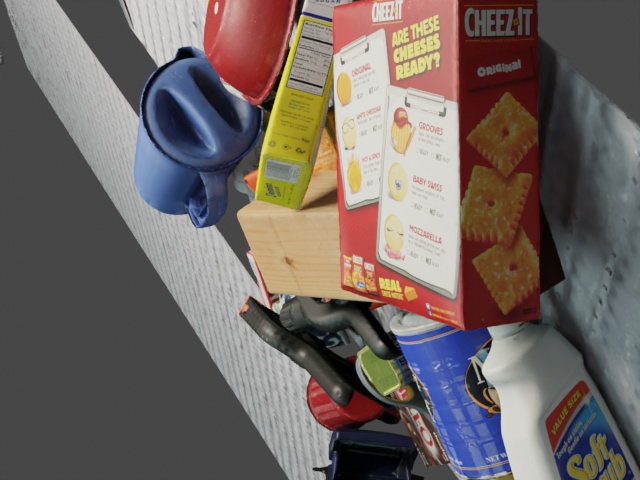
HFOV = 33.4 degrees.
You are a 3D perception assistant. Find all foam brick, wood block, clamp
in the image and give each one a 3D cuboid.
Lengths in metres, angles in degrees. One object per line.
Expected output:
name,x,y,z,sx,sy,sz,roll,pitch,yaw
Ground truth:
foam brick,0.139,0.003,0.797,0.051,0.053,0.078,19,132,65
wood block,0.032,-0.006,0.935,0.207,0.090,0.091,1,119,51
clamp,0.034,0.061,1.012,0.039,0.120,0.172,39,148,-28
clamp,-0.013,0.129,1.202,0.210,0.036,0.164,33,-176,19

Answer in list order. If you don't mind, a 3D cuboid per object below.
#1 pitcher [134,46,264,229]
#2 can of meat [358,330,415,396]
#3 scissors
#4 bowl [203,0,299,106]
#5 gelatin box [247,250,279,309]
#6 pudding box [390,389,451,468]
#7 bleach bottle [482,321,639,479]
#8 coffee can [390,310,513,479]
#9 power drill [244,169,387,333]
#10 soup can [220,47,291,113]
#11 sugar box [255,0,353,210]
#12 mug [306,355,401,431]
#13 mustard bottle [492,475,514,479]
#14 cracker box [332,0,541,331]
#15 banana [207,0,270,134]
pitcher,-0.152,-0.099,1.242,0.145,0.149,0.243,33,160,-4
can of meat,0.091,0.106,1.032,0.057,0.083,0.102,59,164,9
scissors,0.127,0.164,1.101,0.201,0.096,0.016,35,153,-10
bowl,-0.068,-0.205,0.963,0.162,0.055,0.162,-171,90,-73
gelatin box,-0.046,0.040,1.363,0.030,0.073,0.089,40,153,55
pudding box,0.117,0.186,1.150,0.113,0.039,0.090,62,163,8
bleach bottle,0.184,0.168,0.811,0.251,0.102,0.068,64,157,-3
coffee can,0.132,0.113,0.886,0.140,0.102,0.103,66,163,-7
power drill,-0.007,0.001,1.127,0.185,0.057,0.187,-24,93,45
soup can,-0.057,-0.171,1.095,0.102,0.068,0.068,34,147,60
sugar box,-0.013,-0.124,0.895,0.093,0.048,0.176,110,172,-68
mug,0.048,0.192,1.305,0.117,0.093,0.082,33,159,-6
mustard bottle,0.153,0.181,1.000,0.096,0.058,0.191,37,149,64
cracker box,0.078,-0.059,0.734,0.164,0.072,0.214,15,108,62
banana,-0.093,-0.209,1.208,0.070,0.037,0.198,10,128,46
